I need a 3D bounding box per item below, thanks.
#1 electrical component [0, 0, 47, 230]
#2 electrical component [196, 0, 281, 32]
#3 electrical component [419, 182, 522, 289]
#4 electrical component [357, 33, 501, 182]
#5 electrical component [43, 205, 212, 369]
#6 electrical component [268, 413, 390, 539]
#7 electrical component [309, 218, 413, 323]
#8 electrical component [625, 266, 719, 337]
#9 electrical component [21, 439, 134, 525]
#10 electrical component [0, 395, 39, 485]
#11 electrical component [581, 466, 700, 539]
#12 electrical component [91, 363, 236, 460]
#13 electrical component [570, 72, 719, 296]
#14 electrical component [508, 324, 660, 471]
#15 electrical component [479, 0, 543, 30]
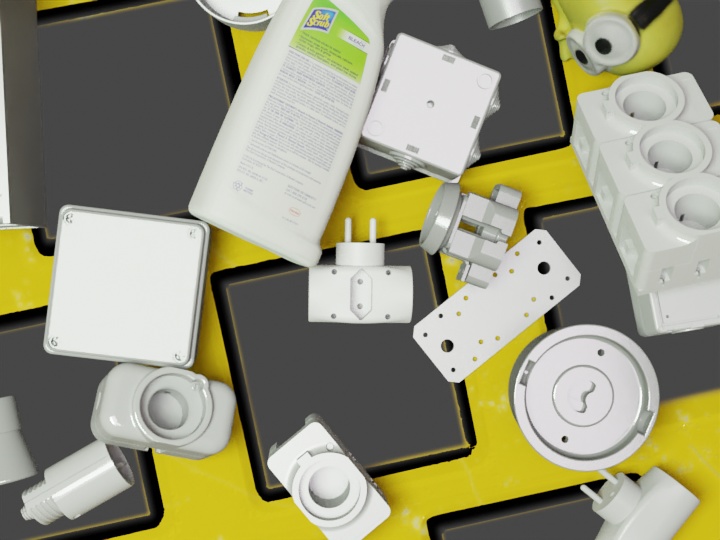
[{"bbox_3d":[-0.270,-0.123,0.766,0.060,0.105,0.186,-3,91,-3],"label":"electrical component"},{"bbox_3d":[-0.082,-0.230,0.808,0.099,0.064,0.099,1,101,6],"label":"electrical component"},{"bbox_3d":[0.080,-0.032,0.810,0.057,0.058,0.078,20,90,-6],"label":"electrical component"},{"bbox_3d":[0.051,-0.122,0.812,0.100,0.048,0.099,22,89,-2],"label":"electrical component"},{"bbox_3d":[-0.170,0.012,0.797,0.109,0.056,0.108,7,90,-3],"label":"electrical component"},{"bbox_3d":[-0.024,0.159,0.807,0.050,0.056,0.089,-40,92,-2],"label":"electrical component"},{"bbox_3d":[0.000,0.000,0.813,0.077,0.043,0.079,1,90,-3],"label":"electrical component"},{"bbox_3d":[0.239,0.000,0.820,0.062,0.061,0.096,-9,83,-3],"label":"electrical component"},{"bbox_3d":[-0.215,0.162,0.803,0.081,0.043,0.043,-30,92,-2],"label":"electrical component"},{"bbox_3d":[-0.269,0.125,0.801,0.044,0.044,0.065,-14,87,-3],"label":"electrical component"},{"bbox_3d":[0.206,0.183,0.826,0.079,0.043,0.077,39,88,-2],"label":"electrical component"},{"bbox_3d":[-0.142,0.103,0.783,0.095,0.059,0.053,14,70,-18],"label":"electrical component"},{"bbox_3d":[0.220,-0.067,0.777,0.089,0.061,0.150,-12,56,-4],"label":"electrical component"},{"bbox_3d":[0.164,0.093,0.814,0.108,0.060,0.108,0,91,-3],"label":"electrical component"},{"bbox_3d":[0.105,-0.229,0.816,0.043,0.043,0.081,-20,91,-3],"label":"electrical component"}]
